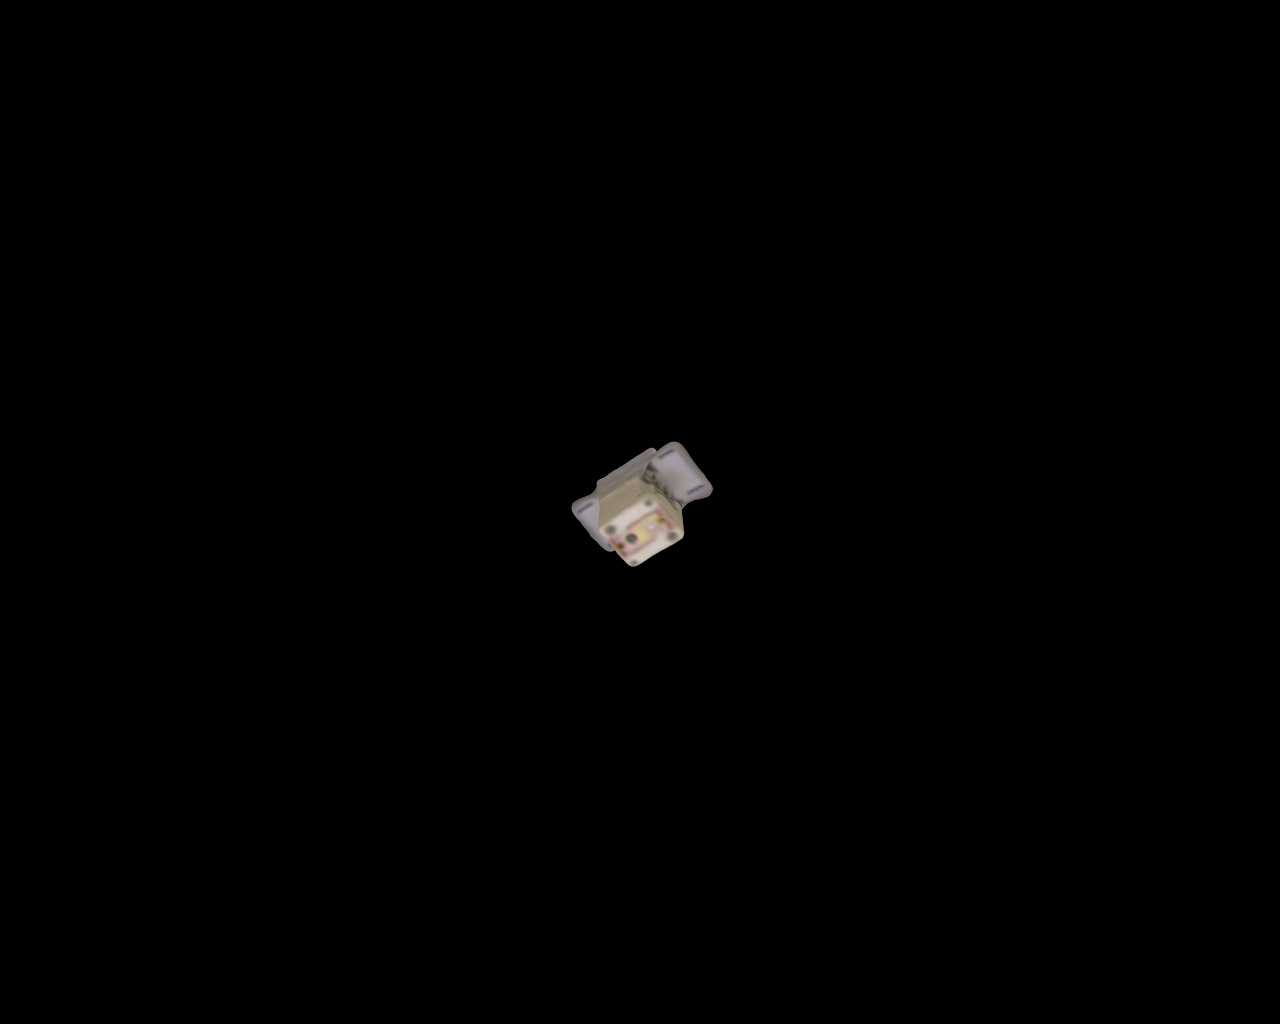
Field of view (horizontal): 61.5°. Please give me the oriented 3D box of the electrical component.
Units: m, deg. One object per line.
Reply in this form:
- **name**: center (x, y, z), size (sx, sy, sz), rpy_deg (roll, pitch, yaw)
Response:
- **electrical component**: center (0.001, -0.003, 0.650), size (0.081, 0.042, 0.064), rpy_deg (-32, 26, 18)
